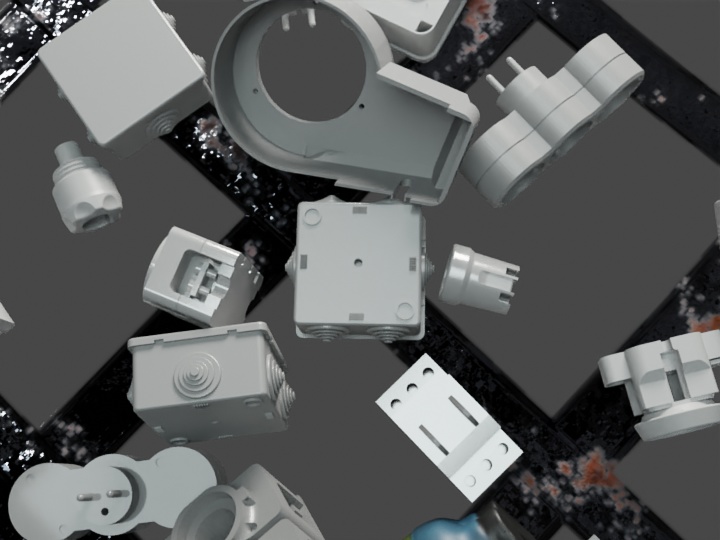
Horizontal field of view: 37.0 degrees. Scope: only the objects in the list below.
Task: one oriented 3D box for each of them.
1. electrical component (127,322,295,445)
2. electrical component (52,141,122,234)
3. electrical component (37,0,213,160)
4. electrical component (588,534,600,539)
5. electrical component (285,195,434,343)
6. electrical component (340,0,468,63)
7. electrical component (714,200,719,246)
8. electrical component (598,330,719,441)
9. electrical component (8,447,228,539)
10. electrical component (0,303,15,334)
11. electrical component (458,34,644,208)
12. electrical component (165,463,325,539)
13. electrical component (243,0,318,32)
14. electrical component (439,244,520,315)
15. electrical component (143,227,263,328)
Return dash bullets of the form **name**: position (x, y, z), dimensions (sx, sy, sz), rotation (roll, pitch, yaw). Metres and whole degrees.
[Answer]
- **electrical component**: position (-0.095, 0.076, 0.694), dimensions (0.100, 0.099, 0.048), rotation (-8, 66, 3)
- **electrical component**: position (-0.196, -0.060, 0.757), dimensions (0.043, 0.043, 0.062), rotation (-26, 76, -1)
- **electrical component**: position (-0.164, -0.138, 0.767), dimensions (0.100, 0.048, 0.099), rotation (-35, 78, -3)
- **electrical component**: position (0.128, 0.234, 0.661), dimensions (0.121, 0.063, 0.078), rotation (-44, 79, -4)
- **electrical component**: position (0.000, 0.000, 0.725), dimensions (0.100, 0.048, 0.099), rotation (1, 78, 3)
- **electrical component**: position (0.041, -0.213, 0.760), dimensions (0.078, 0.057, 0.113), rotation (28, 82, 9)
- **electrical component**: position (0.281, -0.014, 0.677), dimensions (0.108, 0.108, 0.060), rotation (0, 85, 5)
- **electrical component**: position (0.199, 0.076, 0.690), dimensions (0.078, 0.058, 0.057), rotation (-14, 75, 2)
- **electrical component**: position (-0.161, 0.146, 0.697), dimensions (0.138, 0.073, 0.052), rotation (-8, 78, 3)
- **electrical component**: position (-0.283, 0.023, 0.724), dimensions (0.050, 0.089, 0.055), rotation (-37, 78, -3)
- **electrical component**: position (0.119, -0.114, 0.736), dimensions (0.138, 0.052, 0.073), rotation (-41, 78, -4)
- **electrical component**: position (-0.104, 0.217, 0.652), dimensions (0.186, 0.060, 0.105), rotation (-41, 37, 0)
- **electrical component**: position (-0.048, -0.208, 0.771), dimensions (0.083, 0.047, 0.075), rotation (-8, 78, 3)
- **electrical component**: position (0.080, 0.008, 0.723), dimensions (0.046, 0.040, 0.040), rotation (16, 81, 1)
- **electrical component**: position (-0.106, 0.009, 0.712), dimensions (0.056, 0.089, 0.050), rotation (21, 81, 9)
